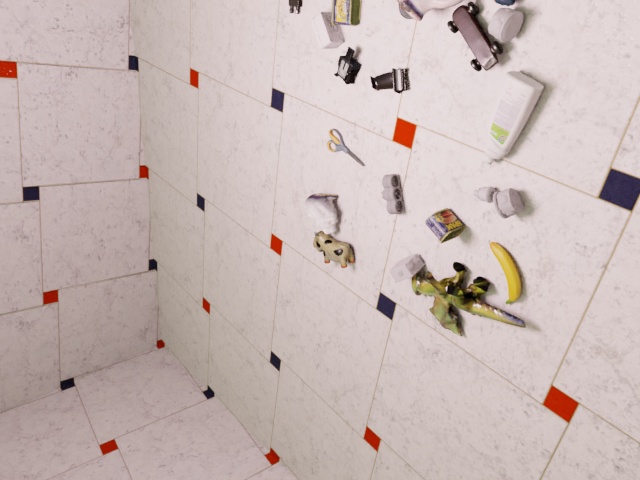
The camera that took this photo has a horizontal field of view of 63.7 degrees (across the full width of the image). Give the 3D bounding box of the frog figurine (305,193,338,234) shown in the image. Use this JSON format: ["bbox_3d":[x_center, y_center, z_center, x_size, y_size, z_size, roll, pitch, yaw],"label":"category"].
[{"bbox_3d":[0.006,-0.101,2.008,0.137,0.123,0.159,2,95,29],"label":"frog figurine"}]

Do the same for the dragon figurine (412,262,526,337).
[{"bbox_3d":[0.446,0.214,1.652,0.416,0.123,0.237,40,149,32],"label":"dragon figurine"}]

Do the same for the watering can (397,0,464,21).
[{"bbox_3d":[0.287,-0.763,1.427,0.221,0.104,0.353,-37,65,30],"label":"watering can"}]
